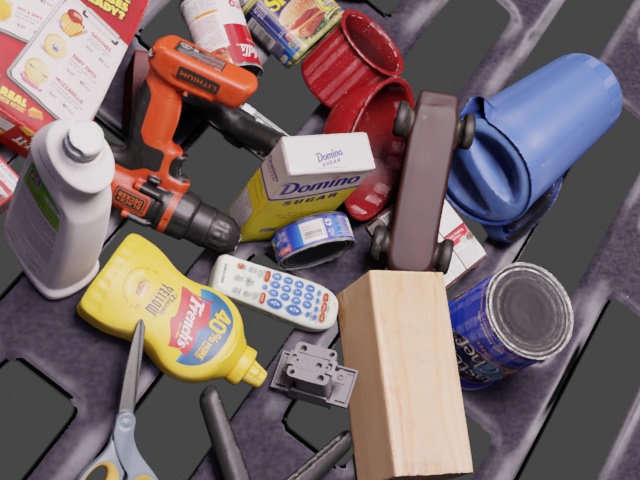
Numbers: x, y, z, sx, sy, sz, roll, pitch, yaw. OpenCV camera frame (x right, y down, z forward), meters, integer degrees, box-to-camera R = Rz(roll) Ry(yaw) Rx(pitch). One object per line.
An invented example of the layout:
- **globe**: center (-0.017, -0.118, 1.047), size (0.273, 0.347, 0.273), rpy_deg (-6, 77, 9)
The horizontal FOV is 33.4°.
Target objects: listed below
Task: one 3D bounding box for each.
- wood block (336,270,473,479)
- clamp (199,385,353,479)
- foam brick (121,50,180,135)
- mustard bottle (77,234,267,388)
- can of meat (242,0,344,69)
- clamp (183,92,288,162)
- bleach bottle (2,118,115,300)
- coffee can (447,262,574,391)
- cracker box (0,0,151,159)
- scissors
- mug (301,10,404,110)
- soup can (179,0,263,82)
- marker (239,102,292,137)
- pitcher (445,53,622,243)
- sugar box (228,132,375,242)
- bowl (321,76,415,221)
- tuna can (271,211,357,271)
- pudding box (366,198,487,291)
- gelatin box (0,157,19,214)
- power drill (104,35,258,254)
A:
- **wood block**: center (0.084, 0.144, 1.094), size (0.090, 0.091, 0.206), rpy_deg (2, 69, -23)
- **clamp**: center (-0.068, 0.249, 1.018), size (0.164, 0.036, 0.210), rpy_deg (27, 64, -15)
- **foam brick**: center (-0.177, -0.152, 1.125), size (0.053, 0.051, 0.078), rpy_deg (8, 67, -19)
- **mustard bottle**: center (-0.134, 0.084, 1.045), size (0.191, 0.058, 0.096), rpy_deg (36, 62, -6)
- **can of meat**: center (-0.032, -0.257, 1.224), size (0.084, 0.058, 0.102), rpy_deg (45, 60, -3)
- **clamp**: center (-0.081, -0.117, 1.113), size (0.171, 0.120, 0.039), rpy_deg (32, 78, 9)
- **bleach bottle**: center (-0.223, -0.032, 0.943), size (0.068, 0.251, 0.102), rpy_deg (-35, 86, -29)
- **coffee can**: center (0.185, 0.094, 1.126), size (0.102, 0.140, 0.103), rpy_deg (8, 67, -20)
- **cracker box**: center (-0.284, -0.201, 1.066), size (0.164, 0.072, 0.213), rpy_deg (35, 58, -30)
- **scissors**: center (-0.167, 0.184, 0.994), size (0.096, 0.016, 0.201), rpy_deg (28, 75, -19)
- **mug**: center (0.038, -0.200, 1.208), size (0.093, 0.082, 0.117), rpy_deg (52, 32, 3)
- **soup can**: center (-0.110, -0.219, 1.170), size (0.068, 0.069, 0.102), rpy_deg (-12, 75, -26)
- **marker**: center (-0.061, -0.125, 1.175), size (0.121, 0.020, 0.020), rpy_deg (37, 61, -11)
- **pitcher**: center (0.251, -0.117, 1.248), size (0.145, 0.149, 0.242), rpy_deg (47, 52, 11)
- **sugar box**: center (-0.022, -0.050, 1.076), size (0.093, 0.176, 0.048), rpy_deg (-6, 73, -24)
- **bowl**: center (0.044, -0.104, 1.163), size (0.055, 0.162, 0.162), rpy_deg (19, 57, 25)
- **tuna can**: center (-0.007, 0.001, 1.115), size (0.086, 0.086, 0.034), rpy_deg (-11, 74, -26)
- **pudding box**: center (0.120, 0.001, 1.195), size (0.089, 0.039, 0.113), rpy_deg (-35, 84, -28)
- **gelatin box**: center (-0.340, -0.049, 1.029), size (0.073, 0.030, 0.089), rpy_deg (46, 61, 1)
- **power drill**: center (-0.133, -0.091, 1.051), size (0.184, 0.188, 0.057), rpy_deg (26, 23, -9)
